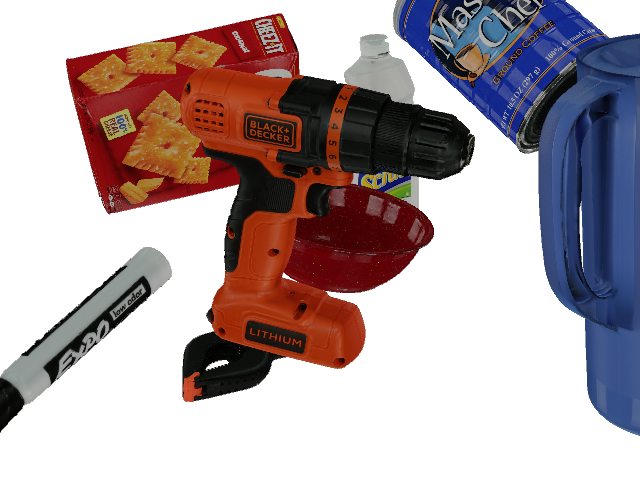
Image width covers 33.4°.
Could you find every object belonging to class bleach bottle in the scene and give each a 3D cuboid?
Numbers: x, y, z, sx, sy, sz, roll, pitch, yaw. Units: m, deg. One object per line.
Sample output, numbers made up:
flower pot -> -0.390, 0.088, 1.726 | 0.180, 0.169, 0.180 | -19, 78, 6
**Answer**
bleach bottle -> 0.057, -0.100, 1.182 | 0.102, 0.251, 0.068 | -10, 24, -13

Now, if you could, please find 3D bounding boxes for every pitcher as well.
pitcher -> 0.213, 0.000, 0.654 | 0.149, 0.243, 0.144 | 3, 22, 16

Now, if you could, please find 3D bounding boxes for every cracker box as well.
cracker box -> -0.127, -0.121, 1.055 | 0.213, 0.072, 0.164 | -13, -38, -9

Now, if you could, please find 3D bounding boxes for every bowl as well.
bowl -> 0.013, 0.001, 0.910 | 0.162, 0.055, 0.162 | 8, 22, -3

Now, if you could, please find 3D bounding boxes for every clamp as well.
clamp -> -0.073, 0.116, 1.149 | 0.165, 0.036, 0.209 | 13, 27, 19

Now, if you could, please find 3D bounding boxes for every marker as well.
marker -> -0.108, 0.044, 0.453 | 0.020, 0.020, 0.121 | 0, 34, 42

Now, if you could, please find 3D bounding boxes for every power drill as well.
power drill -> -0.001, -0.013, 0.683 | 0.185, 0.188, 0.057 | 14, 29, 17

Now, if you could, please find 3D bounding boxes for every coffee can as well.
coffee can -> 0.137, -0.149, 0.796 | 0.140, 0.103, 0.102 | 48, 23, 22
